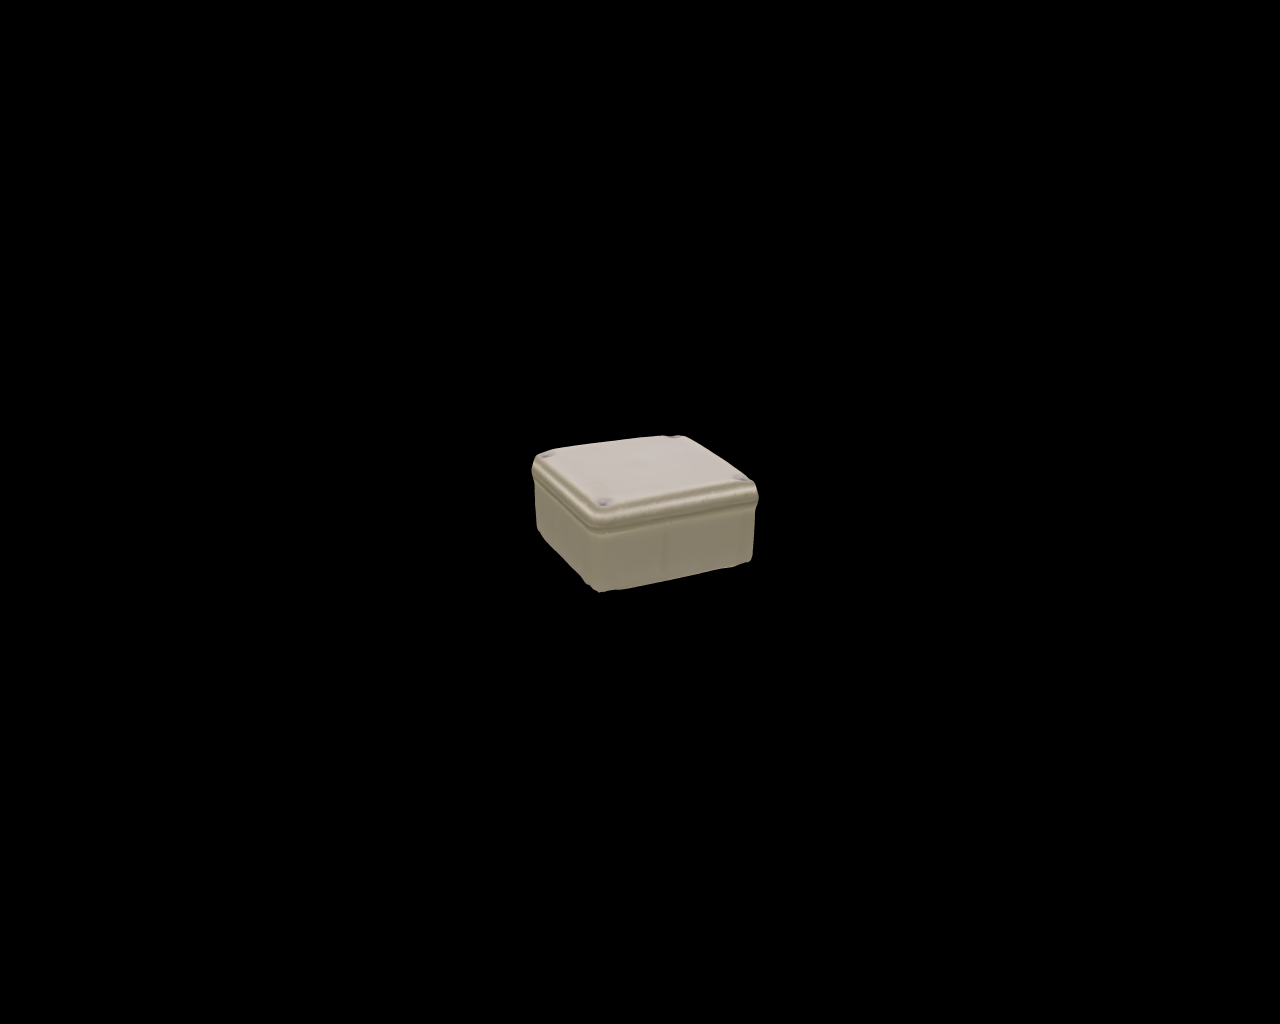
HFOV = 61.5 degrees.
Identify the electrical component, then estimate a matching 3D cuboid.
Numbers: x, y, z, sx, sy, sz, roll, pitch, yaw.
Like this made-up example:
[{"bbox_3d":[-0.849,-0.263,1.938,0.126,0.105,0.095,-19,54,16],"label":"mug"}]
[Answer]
[{"bbox_3d":[0.001,-0.003,0.650,0.109,0.056,0.109,-10,24,-22],"label":"electrical component"}]
